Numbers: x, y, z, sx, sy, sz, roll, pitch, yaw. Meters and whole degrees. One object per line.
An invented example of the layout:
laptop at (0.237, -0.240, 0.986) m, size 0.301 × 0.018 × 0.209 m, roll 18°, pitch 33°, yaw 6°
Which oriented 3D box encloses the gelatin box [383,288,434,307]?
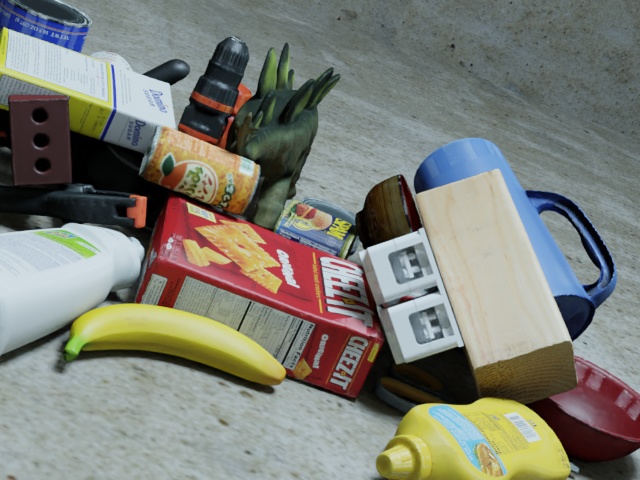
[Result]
gelatin box at (0.094, 0.058, 1.190) m, size 0.073 × 0.030 × 0.089 m, roll 12°, pitch 22°, yaw -35°

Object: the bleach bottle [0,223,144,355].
bleach bottle at (-0.212, 0.030, 0.844) m, size 0.103 × 0.068 × 0.250 m, roll 27°, pitch 17°, yaw 18°

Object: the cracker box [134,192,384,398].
cracker box at (-0.055, 0.045, 0.977) m, size 0.213 × 0.072 × 0.164 m, roll 21°, pitch 19°, yaw -11°

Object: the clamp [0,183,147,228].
clamp at (-0.220, -0.034, 0.981) m, size 0.172 × 0.039 × 0.120 m, roll 9°, pitch 14°, yaw 24°

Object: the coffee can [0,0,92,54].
coffee can at (-0.326, -0.197, 1.190) m, size 0.102 × 0.140 × 0.103 m, roll 22°, pitch 19°, yaw -8°

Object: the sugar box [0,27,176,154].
sugar box at (-0.231, -0.142, 1.037) m, size 0.176 × 0.048 × 0.093 m, roll 20°, pitch 31°, yaw -25°

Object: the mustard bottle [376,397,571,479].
mustard bottle at (0.115, 0.173, 0.863) m, size 0.191 × 0.058 × 0.096 m, roll 5°, pitch 35°, yaw -45°

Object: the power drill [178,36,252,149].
power drill at (-0.126, -0.157, 1.291) m, size 0.057 × 0.184 × 0.187 m, roll 25°, pitch 9°, yaw 0°

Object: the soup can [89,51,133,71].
soup can at (-0.244, -0.167, 1.199) m, size 0.068 × 0.069 × 0.102 m, roll 19°, pitch 23°, yaw -16°

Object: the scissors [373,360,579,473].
scissors at (0.141, 0.160, 0.995) m, size 0.201 × 0.016 × 0.096 m, roll 20°, pitch 19°, yaw -12°

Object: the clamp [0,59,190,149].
clamp at (-0.240, -0.128, 1.125) m, size 0.209 × 0.165 × 0.036 m, roll 3°, pitch 39°, yaw -27°

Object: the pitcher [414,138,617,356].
pitcher at (0.200, 0.004, 1.162) m, size 0.149 × 0.145 × 0.243 m, roll 3°, pitch 50°, yaw -29°

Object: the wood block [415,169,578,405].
wood block at (0.164, 0.046, 1.006) m, size 0.091 × 0.090 × 0.206 m, roll 66°, pitch 8°, yaw -50°

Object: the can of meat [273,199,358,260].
can of meat at (-0.008, 0.001, 1.179) m, size 0.084 × 0.057 × 0.102 m, roll 23°, pitch 18°, yaw 4°

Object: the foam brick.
foam brick at (-0.251, -0.091, 0.959) m, size 0.053 × 0.078 × 0.051 m, roll -4°, pitch 11°, yaw -14°

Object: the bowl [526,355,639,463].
bowl at (0.250, 0.168, 1.045) m, size 0.162 × 0.055 × 0.162 m, roll 22°, pitch 19°, yaw -8°

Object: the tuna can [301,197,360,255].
tuna can at (0.011, -0.017, 1.282) m, size 0.086 × 0.034 × 0.086 m, roll 22°, pitch 19°, yaw -8°

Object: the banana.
banana at (-0.121, 0.084, 0.858) m, size 0.197 × 0.037 × 0.070 m, roll 10°, pitch 42°, yaw -33°
